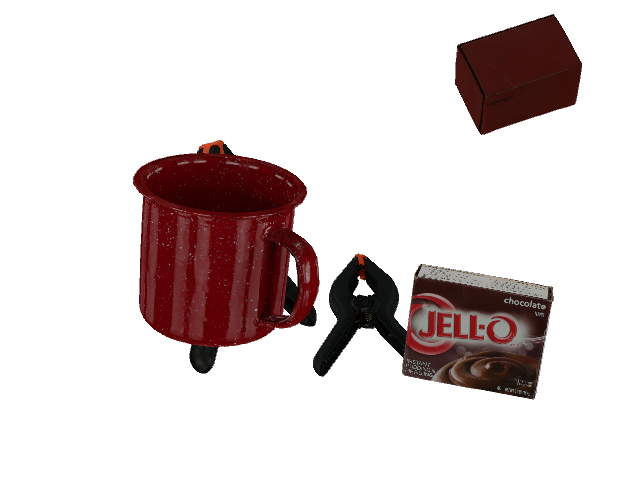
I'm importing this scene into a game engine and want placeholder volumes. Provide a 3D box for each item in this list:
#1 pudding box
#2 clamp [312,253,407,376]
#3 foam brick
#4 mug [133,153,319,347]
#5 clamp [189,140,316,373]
[{"bbox_3d":[0.128,0.073,0.873,0.113,0.090,0.039,9,22,9],"label":"pudding box"},{"bbox_3d":[0.060,0.085,1.188,0.120,0.171,0.039,7,-43,3],"label":"clamp"},{"bbox_3d":[0.145,-0.122,0.788,0.078,0.051,0.053,-18,-28,-4],"label":"foam brick"},{"bbox_3d":[-0.048,0.009,0.581,0.117,0.081,0.093,22,27,32],"label":"mug"},{"bbox_3d":[-0.074,0.009,1.020,0.036,0.210,0.164,-8,1,41],"label":"clamp"}]
